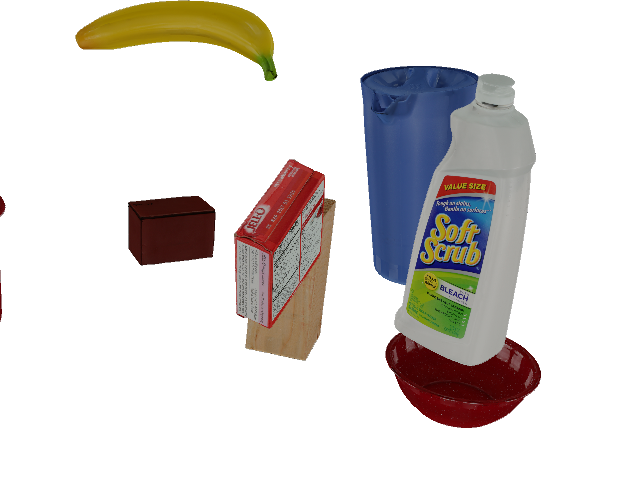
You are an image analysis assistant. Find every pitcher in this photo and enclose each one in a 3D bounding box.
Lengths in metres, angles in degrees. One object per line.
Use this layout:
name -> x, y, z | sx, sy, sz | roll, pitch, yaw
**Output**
pitcher -> 0.121, -0.079, 1.243 | 0.149, 0.243, 0.145 | -5, 22, -7

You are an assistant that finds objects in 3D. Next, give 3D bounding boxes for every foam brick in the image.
foam brick -> -0.151, -0.011, 1.078 | 0.078, 0.051, 0.053 | -6, 22, -22

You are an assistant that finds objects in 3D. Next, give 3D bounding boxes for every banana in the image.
banana -> -0.122, -0.188, 0.959 | 0.198, 0.037, 0.069 | 11, 47, 17

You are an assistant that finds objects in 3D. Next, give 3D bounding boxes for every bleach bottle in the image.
bleach bottle -> 0.126, -0.021, 0.909 | 0.103, 0.251, 0.067 | 27, 36, 35

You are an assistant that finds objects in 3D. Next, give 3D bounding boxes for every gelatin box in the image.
gelatin box -> -0.027, 0.003, 0.696 | 0.030, 0.073, 0.089 | 23, -35, 15

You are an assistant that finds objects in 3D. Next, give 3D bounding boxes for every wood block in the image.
wood block -> -0.042, 0.046, 1.463 | 0.090, 0.206, 0.090 | 11, 22, 10

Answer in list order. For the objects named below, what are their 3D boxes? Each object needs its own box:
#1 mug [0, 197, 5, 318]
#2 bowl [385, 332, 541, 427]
mug -> -0.242, 0.021, 0.633 | 0.093, 0.081, 0.117 | 17, 28, 26
bowl -> 0.146, 0.148, 1.118 | 0.162, 0.055, 0.162 | 4, 24, -2
